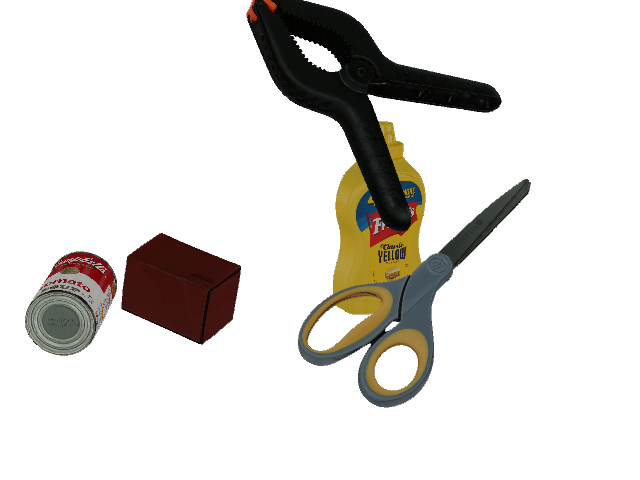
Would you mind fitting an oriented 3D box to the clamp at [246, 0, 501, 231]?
[{"bbox_3d":[0.025,-0.112,0.821,0.210,0.164,0.036,33,-33,-3],"label":"clamp"}]

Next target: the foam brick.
[{"bbox_3d":[-0.111,0.038,0.848,0.078,0.051,0.052,22,30,18],"label":"foam brick"}]

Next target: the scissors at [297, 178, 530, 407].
[{"bbox_3d":[0.081,0.037,0.701,0.201,0.096,0.016,-28,-29,-12],"label":"scissors"}]

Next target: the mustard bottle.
[{"bbox_3d":[0.061,-0.025,1.081,0.096,0.192,0.058,-7,17,-27],"label":"mustard bottle"}]

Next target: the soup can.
[{"bbox_3d":[-0.240,0.060,1.030,0.068,0.068,0.102,0,20,1],"label":"soup can"}]
